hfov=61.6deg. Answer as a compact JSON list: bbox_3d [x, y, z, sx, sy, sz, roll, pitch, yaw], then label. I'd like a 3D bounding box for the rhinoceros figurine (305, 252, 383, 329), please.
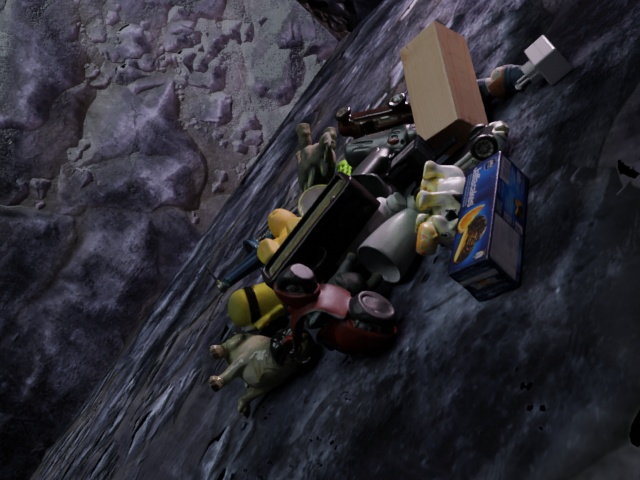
[{"bbox_3d":[0.026,0.097,0.873,0.112,0.073,0.190,-55,4,-32],"label":"rhinoceros figurine"}]

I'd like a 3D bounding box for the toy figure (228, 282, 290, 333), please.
[{"bbox_3d":[-0.090,0.113,1.041,0.180,0.089,0.082,-27,-10,-16],"label":"toy figure"}]

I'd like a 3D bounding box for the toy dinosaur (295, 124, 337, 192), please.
[{"bbox_3d":[-0.006,-0.183,1.327,0.471,0.105,0.198,101,166,-73],"label":"toy dinosaur"}]

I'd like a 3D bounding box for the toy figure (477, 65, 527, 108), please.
[{"bbox_3d":[0.304,-0.269,0.962,0.154,0.058,0.064,-26,58,50],"label":"toy figure"}]

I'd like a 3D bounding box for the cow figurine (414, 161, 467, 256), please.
[{"bbox_3d":[0.184,-0.039,0.767,0.068,0.098,0.167,89,-168,-48],"label":"cow figurine"}]

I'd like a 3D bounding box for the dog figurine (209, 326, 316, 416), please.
[{"bbox_3d":[-0.088,0.195,0.959,0.190,0.121,0.172,-36,33,13],"label":"dog figurine"}]

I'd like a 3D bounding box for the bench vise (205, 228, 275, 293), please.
[{"bbox_3d":[-0.152,0.045,1.329,0.240,0.129,0.224,-39,5,-19],"label":"bench vise"}]

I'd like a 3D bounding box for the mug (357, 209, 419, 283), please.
[{"bbox_3d":[0.119,0.007,0.853,0.107,0.081,0.109,-47,-3,-22],"label":"mug"}]

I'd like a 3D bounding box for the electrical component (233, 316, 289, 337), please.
[{"bbox_3d":[-0.125,0.184,1.123,0.115,0.058,0.134,-54,17,-4],"label":"electrical component"}]

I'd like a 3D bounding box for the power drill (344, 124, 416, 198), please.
[{"bbox_3d":[0.130,-0.152,1.022,0.232,0.085,0.207,-2,45,37],"label":"power drill"}]

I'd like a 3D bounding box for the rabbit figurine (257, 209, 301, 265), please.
[{"bbox_3d":[-0.054,-0.004,1.156,0.122,0.162,0.173,-49,39,14],"label":"rabbit figurine"}]

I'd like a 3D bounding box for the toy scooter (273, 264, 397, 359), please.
[{"bbox_3d":[0.010,0.119,0.765,0.075,0.184,0.135,-68,1,-60],"label":"toy scooter"}]

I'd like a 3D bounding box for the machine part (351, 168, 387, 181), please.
[{"bbox_3d":[0.138,-0.200,1.197,0.079,0.079,0.243,-19,36,60],"label":"machine part"}]

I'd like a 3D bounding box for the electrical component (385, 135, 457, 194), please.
[{"bbox_3d":[0.165,-0.138,0.884,0.119,0.047,0.075,-42,13,32],"label":"electrical component"}]

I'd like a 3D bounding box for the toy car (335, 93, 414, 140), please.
[{"bbox_3d":[0.121,-0.246,1.121,0.202,0.089,0.053,0,52,41],"label":"toy car"}]

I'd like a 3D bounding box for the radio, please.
[{"bbox_3d":[-0.002,-0.003,0.898,0.229,0.073,0.131,-53,12,3],"label":"radio"}]

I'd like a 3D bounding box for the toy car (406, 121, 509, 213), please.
[{"bbox_3d":[0.220,-0.113,0.864,0.202,0.056,0.073,-41,13,26],"label":"toy car"}]

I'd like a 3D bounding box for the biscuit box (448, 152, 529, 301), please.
[{"bbox_3d":[0.217,-0.023,0.682,0.063,0.059,0.203,-33,25,44],"label":"biscuit box"}]
